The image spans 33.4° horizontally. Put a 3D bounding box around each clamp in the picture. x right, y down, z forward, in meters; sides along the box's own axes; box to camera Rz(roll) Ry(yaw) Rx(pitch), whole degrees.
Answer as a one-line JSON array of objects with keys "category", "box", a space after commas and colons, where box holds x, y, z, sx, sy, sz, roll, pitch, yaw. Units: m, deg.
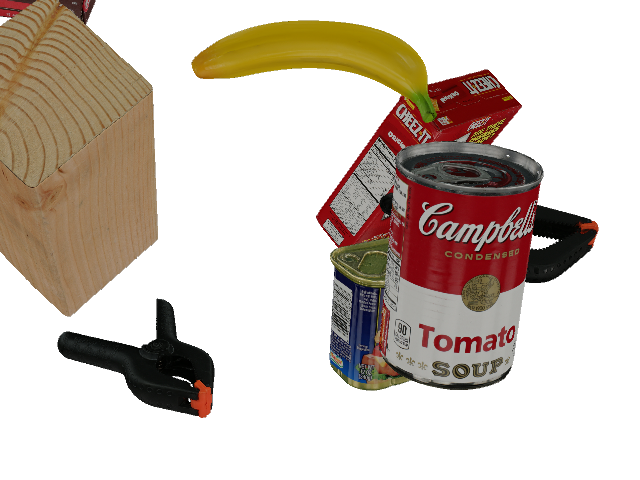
[{"category": "clamp", "box": [-0.146, 0.105, 0.982, 0.172, 0.039, 0.120, 26, 42, 34]}, {"category": "clamp", "box": [0.170, 0.013, 1.034, 0.210, 0.164, 0.036, -2, -42, -5]}]

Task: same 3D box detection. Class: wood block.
[{"category": "wood block", "box": [-0.164, -0.043, 0.670, 0.090, 0.090, 0.206, -43, -12, -21]}]

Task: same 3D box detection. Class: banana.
[{"category": "banana", "box": [0.000, -0.143, 0.838, 0.198, 0.069, 0.037, 11, -35, 9]}]

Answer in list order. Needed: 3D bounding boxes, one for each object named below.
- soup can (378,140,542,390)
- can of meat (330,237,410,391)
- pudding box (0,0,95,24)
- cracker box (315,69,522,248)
[{"category": "soup can", "box": [0.065, 0.011, 0.509, 0.068, 0.102, 0.068, 3, 22, -2]}, {"category": "can of meat", "box": [0.056, 0.047, 0.723, 0.101, 0.084, 0.058, -11, 28, -29]}, {"category": "pudding box", "box": [-0.233, -0.225, 0.901, 0.090, 0.039, 0.113, 8, 36, -5]}, {"category": "cracker box", "box": [0.109, -0.090, 1.225, 0.163, 0.072, 0.214, -22, -24, -45]}]
